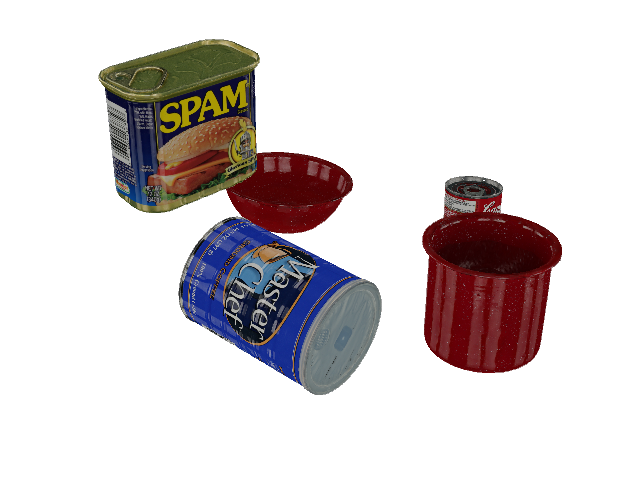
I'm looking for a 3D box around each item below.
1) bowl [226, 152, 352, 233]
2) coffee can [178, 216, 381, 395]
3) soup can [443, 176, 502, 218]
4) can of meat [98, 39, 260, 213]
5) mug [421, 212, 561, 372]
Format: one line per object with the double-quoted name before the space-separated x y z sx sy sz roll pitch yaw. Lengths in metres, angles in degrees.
"bowl" -0.044 -0.052 1.284 0.162 0.055 0.162 4 26 -2
"coffee can" -0.034 0.053 0.901 0.140 0.103 0.102 27 14 30
"soup can" 0.178 -0.017 1.269 0.068 0.102 0.068 1 23 -1
"can of meat" -0.088 -0.075 0.692 0.101 0.084 0.058 -24 39 -35
"mug" 0.110 0.031 0.741 0.093 0.081 0.117 -6 29 -13
